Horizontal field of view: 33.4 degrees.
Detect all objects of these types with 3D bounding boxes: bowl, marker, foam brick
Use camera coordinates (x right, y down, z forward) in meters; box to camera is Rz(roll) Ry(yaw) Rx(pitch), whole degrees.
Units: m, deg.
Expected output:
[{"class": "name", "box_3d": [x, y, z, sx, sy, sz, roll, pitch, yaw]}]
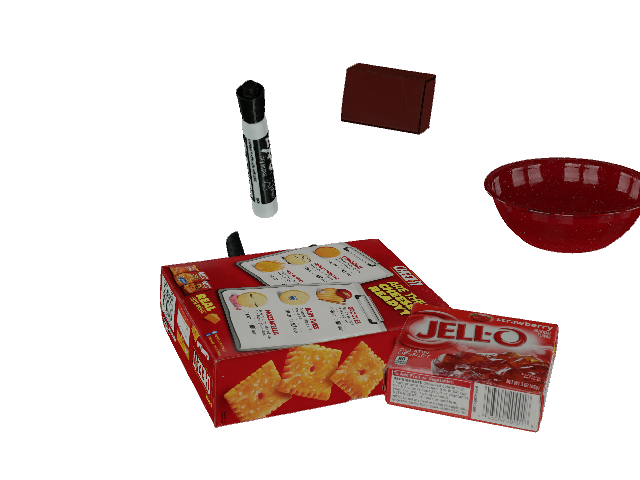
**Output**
[{"class": "bowl", "box_3d": [0.239, -0.030, 1.034, 0.162, 0.055, 0.162, -2, 23, 1]}, {"class": "marker", "box_3d": [-0.044, -0.063, 0.744, 0.020, 0.020, 0.121, 0, -41, 4]}, {"class": "foam brick", "box_3d": [0.063, -0.133, 0.999, 0.078, 0.051, 0.053, 12, 17, 14]}]

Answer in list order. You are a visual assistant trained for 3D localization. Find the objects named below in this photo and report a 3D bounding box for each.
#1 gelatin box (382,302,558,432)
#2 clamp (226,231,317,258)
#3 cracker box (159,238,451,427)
[{"class": "gelatin box", "box_3d": [0.087, 0.070, 0.612, 0.089, 0.030, 0.073, 9, 29, 16]}, {"class": "clamp", "box_3d": [-0.068, 0.049, 1.249, 0.120, 0.039, 0.171, -1, 39, 13]}, {"class": "cracker box", "box_3d": [-0.014, 0.072, 0.911, 0.213, 0.072, 0.164, -7, 27, -22]}]
